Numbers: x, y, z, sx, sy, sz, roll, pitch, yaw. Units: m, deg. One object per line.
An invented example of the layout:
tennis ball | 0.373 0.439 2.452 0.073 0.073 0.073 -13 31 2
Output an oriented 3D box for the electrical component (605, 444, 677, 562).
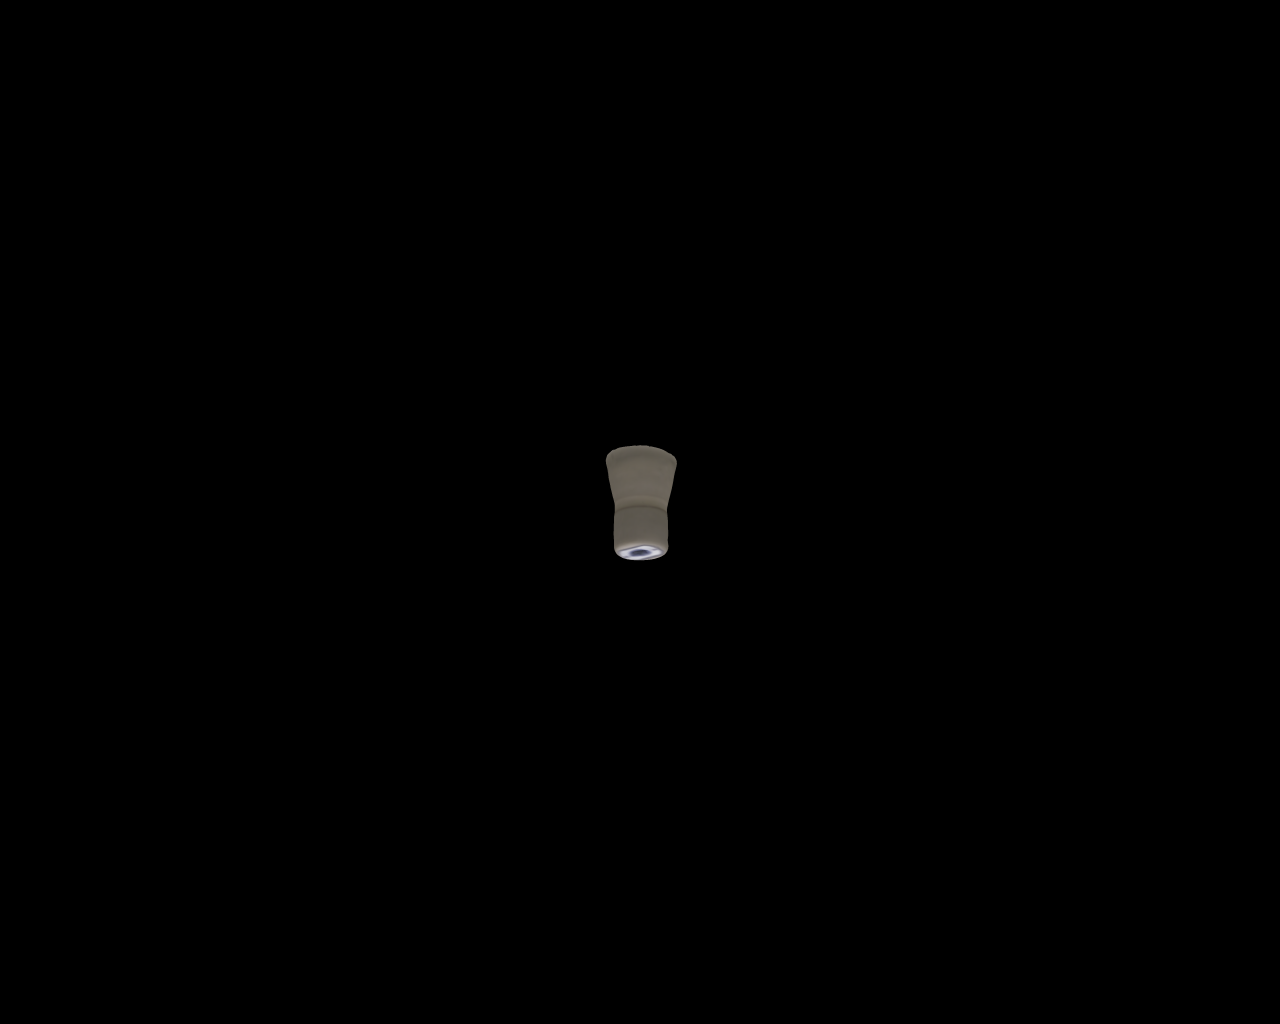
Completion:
electrical component | 0.001 -0.003 0.650 0.044 0.065 0.044 0 -22 0
